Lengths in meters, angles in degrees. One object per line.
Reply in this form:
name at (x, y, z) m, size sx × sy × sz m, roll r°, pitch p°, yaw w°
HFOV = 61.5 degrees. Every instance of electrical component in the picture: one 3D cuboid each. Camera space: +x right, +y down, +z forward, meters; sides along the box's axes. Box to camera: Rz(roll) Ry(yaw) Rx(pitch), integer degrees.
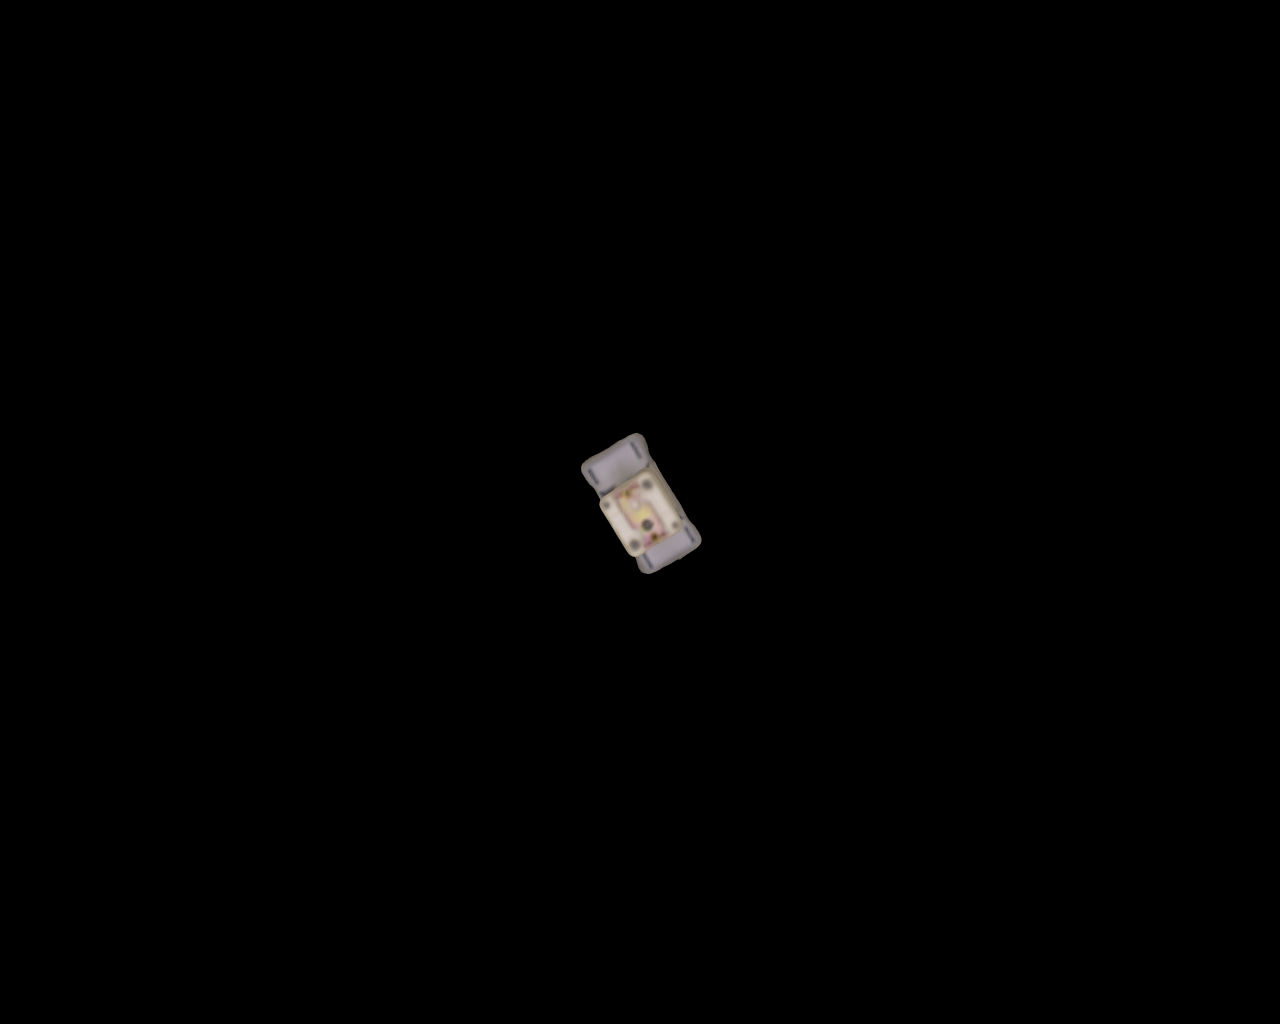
electrical component at (0.001, -0.003, 0.650) m, size 0.042 × 0.081 × 0.064 m, roll -31°, pitch 8°, yaw 5°
